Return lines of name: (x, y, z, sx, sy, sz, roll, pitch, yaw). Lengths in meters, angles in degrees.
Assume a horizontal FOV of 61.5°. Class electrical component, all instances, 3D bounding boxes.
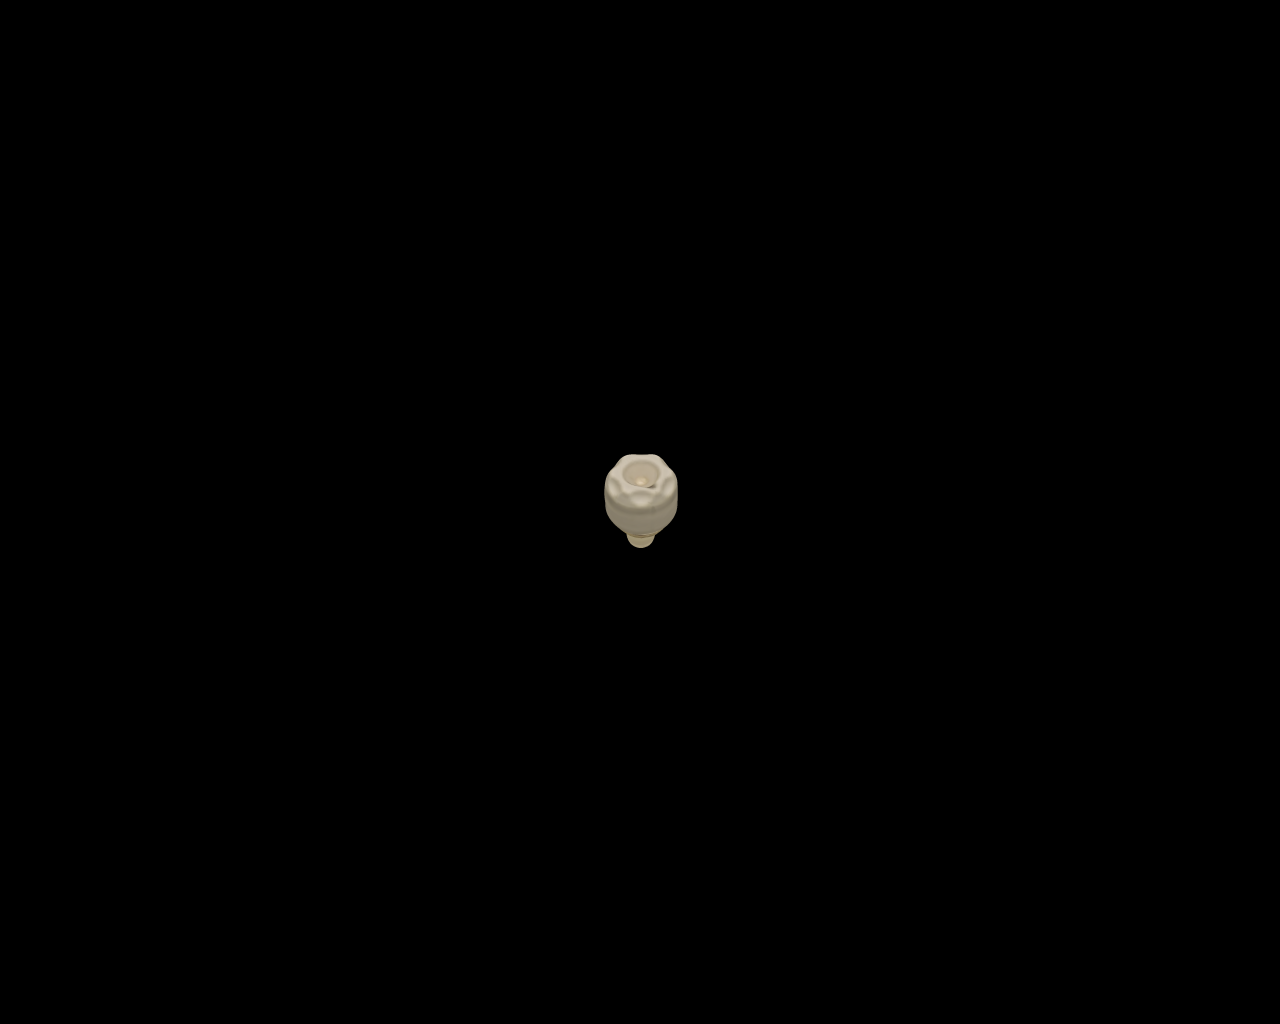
electrical component: (0.001, -0.003, 0.650, 0.043, 0.043, 0.062, 0, -44, 0)
